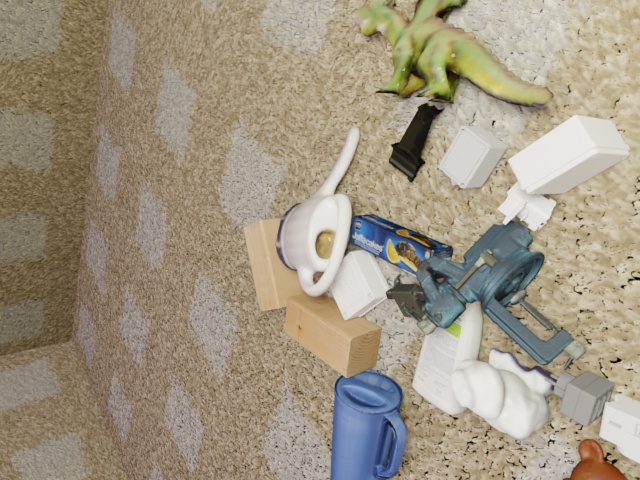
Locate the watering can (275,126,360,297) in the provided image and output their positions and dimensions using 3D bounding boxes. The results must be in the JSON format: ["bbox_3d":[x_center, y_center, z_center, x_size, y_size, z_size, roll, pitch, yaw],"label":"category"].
[{"bbox_3d":[0.003,-0.054,1.081,0.223,0.103,0.351,-9,67,59],"label":"watering can"}]

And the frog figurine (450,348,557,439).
[{"bbox_3d":[0.259,0.236,0.769,0.139,0.160,0.120,46,129,35],"label":"frog figurine"}]

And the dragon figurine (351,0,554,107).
[{"bbox_3d":[0.200,-0.337,0.819,0.413,0.122,0.241,20,102,45],"label":"dragon figurine"}]
